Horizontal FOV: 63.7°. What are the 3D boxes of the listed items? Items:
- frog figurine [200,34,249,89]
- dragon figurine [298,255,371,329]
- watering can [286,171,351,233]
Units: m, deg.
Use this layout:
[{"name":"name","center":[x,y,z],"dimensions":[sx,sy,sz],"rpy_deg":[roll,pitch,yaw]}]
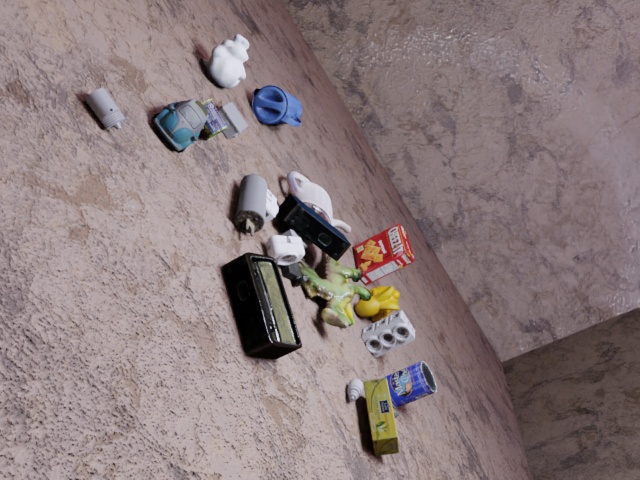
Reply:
[{"name":"frog figurine","center":[-0.280,-0.559,1.621],"dimensions":[0.135,0.158,0.126],"rpy_deg":[46,25,-37]},{"name":"dragon figurine","center":[0.020,0.111,1.540],"dimensions":[0.240,0.121,0.419],"rpy_deg":[31,25,-41]},{"name":"watering can","center":[0.005,-0.087,1.736],"dimensions":[0.343,0.103,0.230],"rpy_deg":[44,26,-27]}]
